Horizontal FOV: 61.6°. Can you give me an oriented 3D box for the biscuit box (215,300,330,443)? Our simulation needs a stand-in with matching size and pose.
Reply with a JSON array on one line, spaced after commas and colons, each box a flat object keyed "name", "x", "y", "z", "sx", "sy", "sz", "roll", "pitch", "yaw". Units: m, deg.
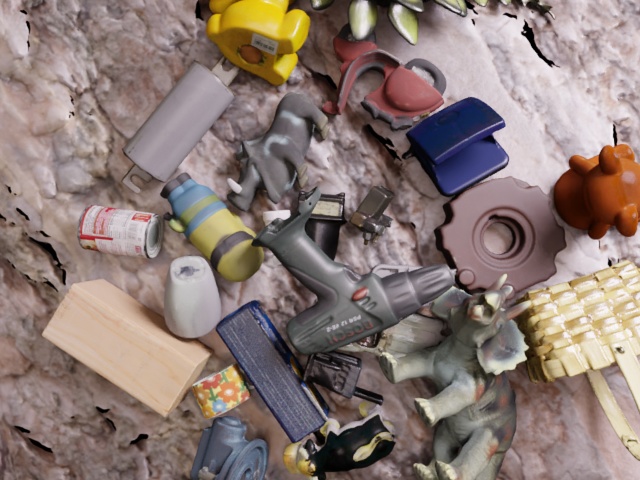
[{"name": "biscuit box", "x": -0.067, "y": 0.185, "z": 0.776, "sx": 0.063, "sy": 0.059, "sz": 0.202, "roll": -35, "pitch": 88, "yaw": 4}]

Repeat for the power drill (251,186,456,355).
[{"name": "power drill", "x": 0.029, "y": 0.033, "z": 0.694, "sx": 0.232, "sy": 0.086, "sz": 0.207, "roll": -35, "pitch": 106, "yaw": 15}]

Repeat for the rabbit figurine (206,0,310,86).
[{"name": "rabbit figurine", "x": -0.083, "y": -0.330, "z": 0.768, "sx": 0.162, "sy": 0.122, "sz": 0.173, "roll": 19, "pitch": 72, "yaw": 2}]

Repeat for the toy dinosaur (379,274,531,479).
[{"name": "toy dinosaur", "x": 0.206, "y": 0.222, "z": 0.721, "sx": 0.192, "sy": 0.131, "sz": 0.404, "roll": -24, "pitch": 116, "yaw": -16}]

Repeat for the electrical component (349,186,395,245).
[{"name": "electrical component", "x": 0.078, "y": -0.034, "z": 0.751, "sx": 0.045, "sy": 0.102, "sz": 0.078, "roll": 40, "pitch": 102, "yaw": 12}]

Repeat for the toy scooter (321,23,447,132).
[{"name": "toy scooter", "x": 0.079, "y": -0.214, "z": 0.765, "sx": 0.184, "sy": 0.075, "sz": 0.135, "roll": 35, "pitch": 91, "yaw": 7}]

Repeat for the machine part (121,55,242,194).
[{"name": "machine part", "x": -0.205, "y": -0.171, "z": 0.782, "sx": 0.079, "sy": 0.079, "sz": 0.243, "roll": 41, "pitch": 93, "yaw": 3}]

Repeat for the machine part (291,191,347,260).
[{"name": "machine part", "x": -0.002, "y": -0.002, "z": 0.786, "sx": 0.084, "sy": 0.039, "sz": 0.138, "roll": 2, "pitch": 88, "yaw": -4}]

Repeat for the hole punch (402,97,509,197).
[{"name": "hole punch", "x": 0.185, "y": -0.140, "z": 0.734, "sx": 0.142, "sy": 0.092, "sz": 0.116, "roll": -31, "pitch": 58, "yaw": 7}]

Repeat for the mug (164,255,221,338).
[{"name": "mug", "x": -0.180, "y": 0.065, "z": 0.757, "sx": 0.081, "sy": 0.107, "sz": 0.110, "roll": 0, "pitch": 48, "yaw": -11}]

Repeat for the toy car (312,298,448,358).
[{"name": "toy car", "x": 0.083, "y": 0.130, "z": 0.768, "sx": 0.202, "sy": 0.056, "sz": 0.073, "roll": 12, "pitch": 90, "yaw": 5}]

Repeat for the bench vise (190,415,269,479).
[{"name": "bench vise", "x": -0.109, "y": 0.373, "z": 0.737, "sx": 0.241, "sy": 0.128, "sz": 0.223, "roll": 13, "pitch": 70, "yaw": 22}]

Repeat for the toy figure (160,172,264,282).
[{"name": "toy figure", "x": -0.157, "y": -0.015, "z": 0.770, "sx": 0.082, "sy": 0.089, "sz": 0.180, "roll": -40, "pitch": 89, "yaw": 9}]

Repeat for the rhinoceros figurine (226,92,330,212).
[{"name": "rhinoceros figurine", "x": -0.063, "y": -0.123, "z": 0.773, "sx": 0.112, "sy": 0.073, "sz": 0.190, "roll": 31, "pitch": 91, "yaw": 2}]

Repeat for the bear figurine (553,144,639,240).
[{"name": "bear figurine", "x": 0.379, "y": -0.067, "z": 0.681, "sx": 0.132, "sy": 0.196, "sz": 0.120, "roll": -17, "pitch": 86, "yaw": 3}]

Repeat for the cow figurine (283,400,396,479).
[{"name": "cow figurine", "x": 0.025, "y": 0.295, "z": 0.750, "sx": 0.167, "sy": 0.098, "sz": 0.068, "roll": -27, "pitch": 94, "yaw": 3}]

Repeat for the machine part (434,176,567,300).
[{"name": "machine part", "x": 0.253, "y": -0.003, "z": 0.759, "sx": 0.179, "sy": 0.056, "sz": 0.179, "roll": 0, "pitch": 88, "yaw": 3}]

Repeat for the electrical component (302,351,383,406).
[{"name": "electrical component", "x": 0.037, "y": 0.192, "z": 0.761, "sx": 0.119, "sy": 0.075, "sz": 0.047, "roll": 17, "pitch": 90, "yaw": 8}]

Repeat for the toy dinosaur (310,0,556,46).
[{"name": "toy dinosaur", "x": 0.105, "y": -0.368, "z": 0.730, "sx": 0.471, "sy": 0.105, "sz": 0.198, "roll": -4, "pitch": 76, "yaw": -12}]
